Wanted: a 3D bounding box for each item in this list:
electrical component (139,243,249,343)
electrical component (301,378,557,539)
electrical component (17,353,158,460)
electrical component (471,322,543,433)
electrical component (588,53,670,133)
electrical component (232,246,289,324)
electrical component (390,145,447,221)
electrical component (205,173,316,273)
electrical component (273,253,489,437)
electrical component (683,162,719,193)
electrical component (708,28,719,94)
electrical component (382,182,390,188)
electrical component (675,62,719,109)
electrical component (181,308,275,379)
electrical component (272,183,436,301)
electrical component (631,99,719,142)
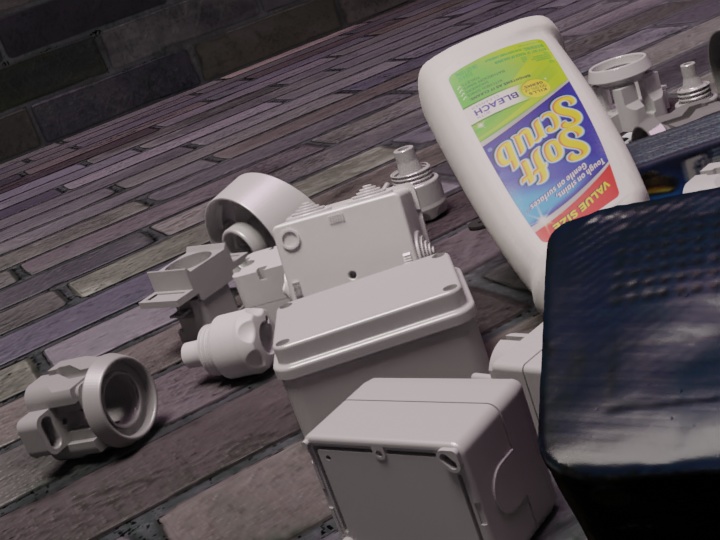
[{"bbox_3d":[-0.117,0.019,0.794,0.042,0.063,0.081,-5,22,40],"label":"electrical component"},{"bbox_3d":[0.026,0.082,0.454,0.096,0.061,0.061,-4,23,40],"label":"electrical component"},{"bbox_3d":[-0.163,0.082,0.664,0.057,0.058,0.078,-13,18,29],"label":"electrical component"},{"bbox_3d":[0.088,0.049,0.512,0.066,0.047,0.077,-33,22,-37],"label":"electrical component"},{"bbox_3d":[0.238,-0.159,0.966,0.078,0.057,0.058,-27,19,-23],"label":"electrical component"},{"bbox_3d":[-0.033,0.011,0.741,0.089,0.055,0.050,-15,18,15],"label":"electrical component"},{"bbox_3d":[0.046,-0.073,0.899,0.043,0.062,0.043,-18,17,6],"label":"electrical component"},{"bbox_3d":[-0.071,-0.029,0.843,0.099,0.099,0.064,1,33,49],"label":"electrical component"},{"bbox_3d":[0.011,0.041,0.603,0.113,0.057,0.078,-18,17,4],"label":"electrical component"},{"bbox_3d":[0.222,-0.033,0.602,0.057,0.058,0.078,-5,22,46],"label":"electrical component"},{"bbox_3d":[0.305,-0.149,0.797,0.064,0.099,0.099,-26,18,-1],"label":"electrical component"},{"bbox_3d":[0.011,-0.033,0.796,0.077,0.043,0.079,12,61,37],"label":"electrical component"},{"bbox_3d":[0.266,-0.134,0.849,0.035,0.061,0.035,-18,17,6],"label":"electrical component"},{"bbox_3d":[-0.087,0.050,0.703,0.062,0.043,0.043,-14,18,23],"label":"electrical component"},{"bbox_3d":[0.000,0.000,0.672,0.100,0.099,0.048,-15,5,14],"label":"electrical component"},{"bbox_3d":[0.227,-0.085,0.752,0.057,0.058,0.078,-18,18,-4],"label":"electrical component"}]
